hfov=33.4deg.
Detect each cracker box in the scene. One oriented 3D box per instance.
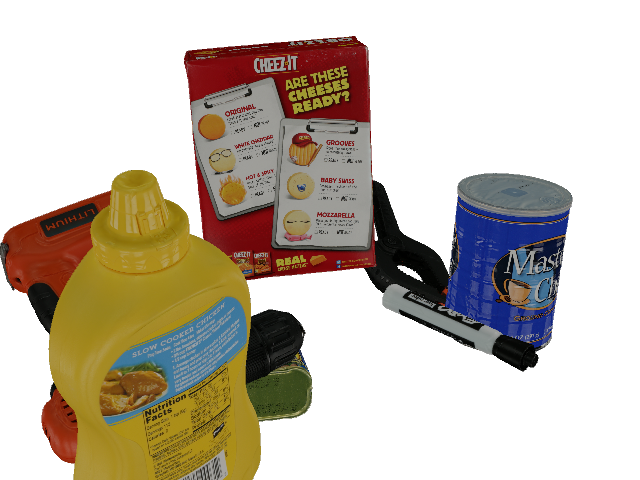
[{"bbox_3d":[-0.036,-0.075,0.999,0.164,0.214,0.072,-6,20,-6],"label":"cracker box"}]

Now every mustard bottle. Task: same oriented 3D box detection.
[{"bbox_3d":[-0.075,0.053,0.486,0.096,0.192,0.058,-27,44,-32],"label":"mustard bottle"}]

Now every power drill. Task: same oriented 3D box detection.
[{"bbox_3d":[-0.127,0.047,0.744,0.184,0.057,0.188,-22,52,-22],"label":"power drill"}]

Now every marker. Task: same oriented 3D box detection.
[{"bbox_3d":[0.094,0.059,0.726,0.121,0.020,0.020,24,15,36],"label":"marker"}]

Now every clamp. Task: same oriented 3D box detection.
[{"bbox_3d":[0.065,0.014,1.211,0.164,0.036,0.210,-17,50,-36],"label":"clamp"}]

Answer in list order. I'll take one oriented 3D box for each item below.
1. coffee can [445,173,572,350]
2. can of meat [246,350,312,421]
[{"bbox_3d":[0.171,0.020,0.984,0.103,0.140,0.103,3,21,-1],"label":"coffee can"},{"bbox_3d":[-0.063,0.117,0.947,0.102,0.057,0.084,-5,27,-12],"label":"can of meat"}]
